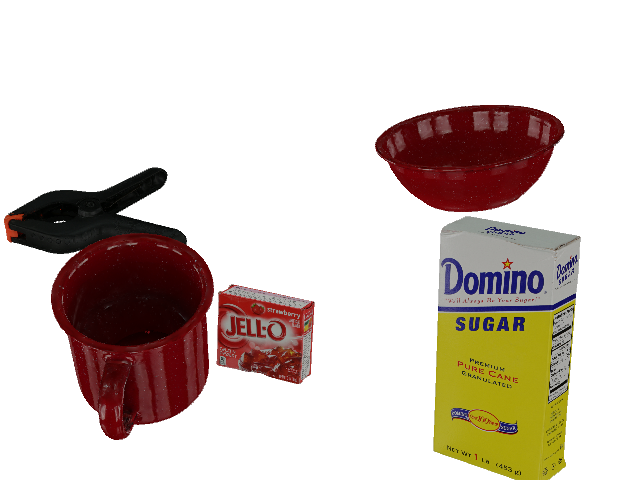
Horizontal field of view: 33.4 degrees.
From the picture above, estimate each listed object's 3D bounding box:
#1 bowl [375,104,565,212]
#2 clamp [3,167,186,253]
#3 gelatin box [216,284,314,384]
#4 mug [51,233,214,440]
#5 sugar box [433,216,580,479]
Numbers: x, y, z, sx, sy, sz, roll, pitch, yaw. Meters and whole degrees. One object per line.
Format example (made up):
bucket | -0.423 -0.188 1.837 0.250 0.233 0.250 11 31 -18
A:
bowl | 0.131 -0.067 0.926 0.162 0.055 0.162 -8 24 3
clamp | -0.219 -0.029 1.046 0.171 0.039 0.120 0 34 -9
gelatin box | -0.052 0.086 0.979 0.089 0.073 0.030 11 18 22
mug | -0.110 0.065 0.633 0.093 0.081 0.117 3 45 1
sugar box | 0.130 0.077 0.761 0.093 0.176 0.048 11 22 37
